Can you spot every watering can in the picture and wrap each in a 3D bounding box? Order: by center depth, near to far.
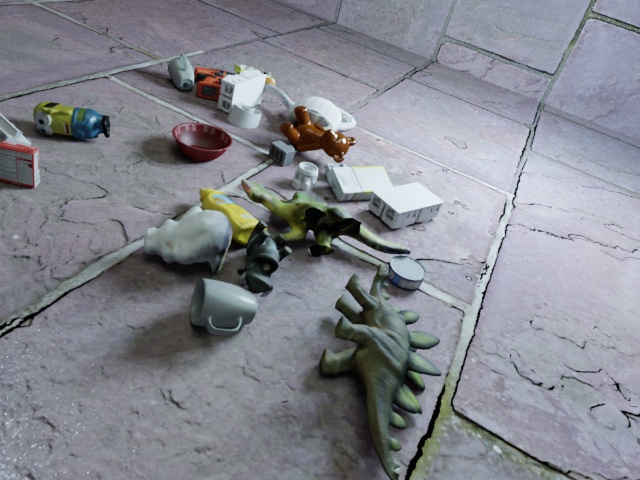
[{"bbox_3d":[-0.051,-0.426,1.717,0.348,0.102,0.229,21,35,4],"label":"watering can"}]

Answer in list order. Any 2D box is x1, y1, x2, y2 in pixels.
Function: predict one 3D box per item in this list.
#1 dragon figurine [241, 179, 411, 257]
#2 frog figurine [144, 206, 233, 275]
[{"bbox_3d":[0.004,-0.062,1.241,0.409,0.120,0.247,15,24,-19],"label":"dragon figurine"},{"bbox_3d":[-0.260,-0.011,1.023,0.159,0.120,0.141,19,51,-19],"label":"frog figurine"}]
